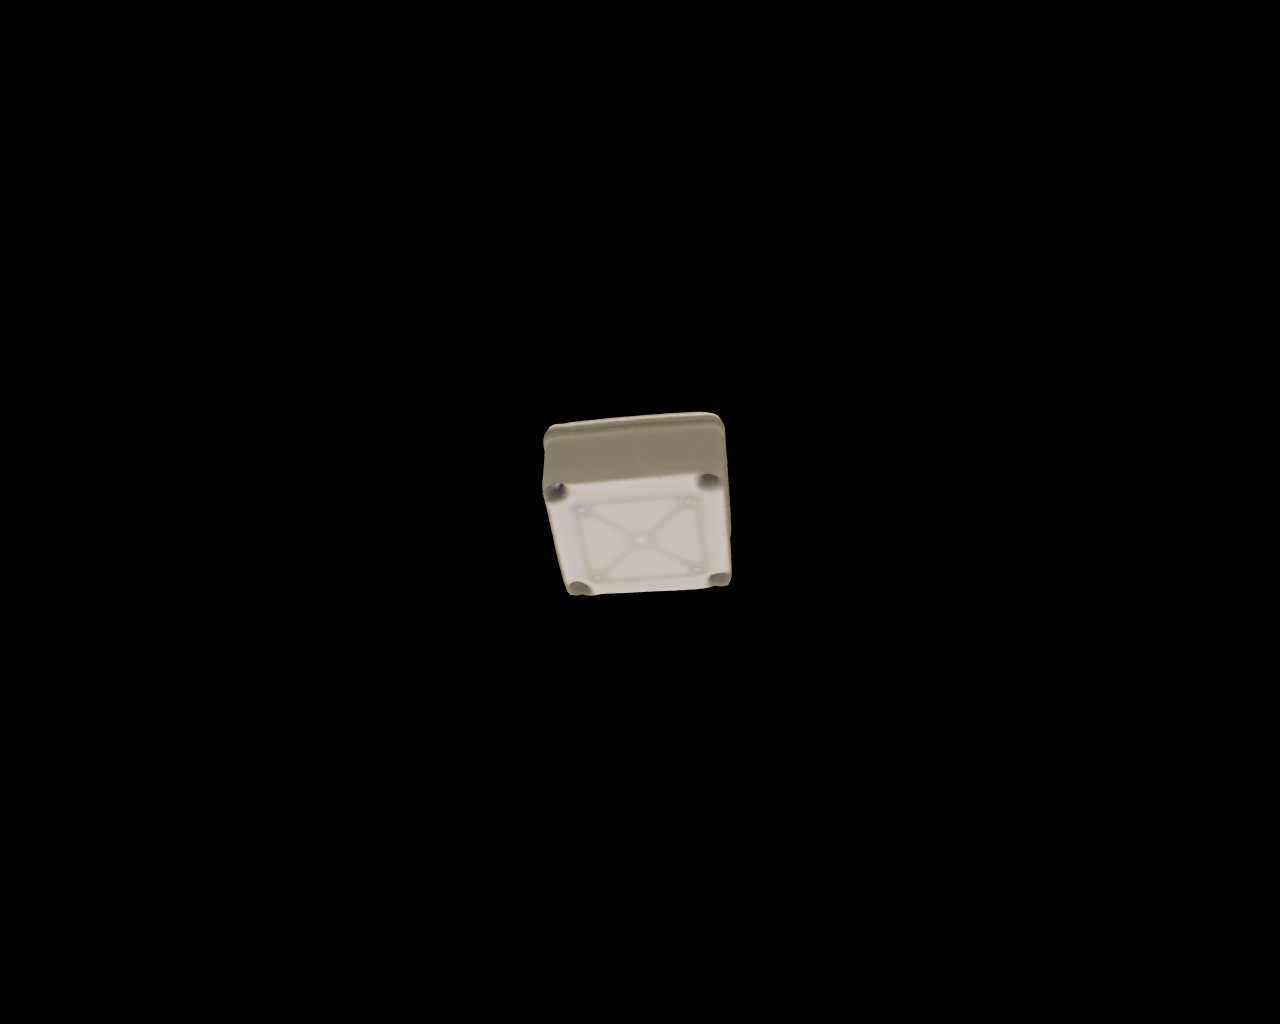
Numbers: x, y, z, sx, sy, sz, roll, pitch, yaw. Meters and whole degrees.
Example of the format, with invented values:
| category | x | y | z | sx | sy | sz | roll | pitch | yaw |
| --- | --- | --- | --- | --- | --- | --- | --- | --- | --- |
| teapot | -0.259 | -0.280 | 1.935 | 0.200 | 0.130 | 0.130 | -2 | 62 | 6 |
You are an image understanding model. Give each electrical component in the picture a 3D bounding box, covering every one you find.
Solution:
| category | x | y | z | sx | sy | sz | roll | pitch | yaw |
| --- | --- | --- | --- | --- | --- | --- | --- | --- | --- |
| electrical component | 0.001 | -0.003 | 0.650 | 0.109 | 0.056 | 0.108 | -4 | -43 | 4 |
